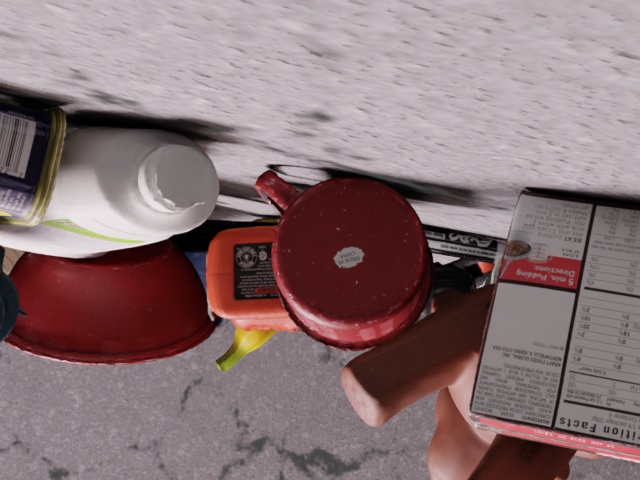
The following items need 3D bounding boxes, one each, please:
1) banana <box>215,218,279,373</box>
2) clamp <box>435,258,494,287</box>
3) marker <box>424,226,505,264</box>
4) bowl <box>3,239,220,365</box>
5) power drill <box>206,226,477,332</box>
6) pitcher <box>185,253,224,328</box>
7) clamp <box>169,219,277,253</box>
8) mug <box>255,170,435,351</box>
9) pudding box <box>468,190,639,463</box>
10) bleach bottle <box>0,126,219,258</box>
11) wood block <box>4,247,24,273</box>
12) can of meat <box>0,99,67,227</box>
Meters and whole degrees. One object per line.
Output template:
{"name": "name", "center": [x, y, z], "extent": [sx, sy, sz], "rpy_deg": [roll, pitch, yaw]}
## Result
{"name": "banana", "center": [-0.046, 0.028, 0.891], "extent": [0.070, 0.037, 0.197], "rpy_deg": [-20, -151, 18]}
{"name": "clamp", "center": [0.080, 0.042, 0.871], "extent": [0.120, 0.039, 0.172], "rpy_deg": [-24, 175, -29]}
{"name": "marker", "center": [0.108, 0.005, 0.771], "extent": [0.121, 0.020, 0.020], "rpy_deg": [10, 177, -4]}
{"name": "bowl", "center": [-0.150, 0.028, 0.747], "extent": [0.162, 0.055, 0.162], "rpy_deg": [4, -160, -2]}
{"name": "power drill", "center": [0.011, 0.032, 0.722], "extent": [0.184, 0.057, 0.187], "rpy_deg": [-5, 169, 9]}
{"name": "pitcher", "center": [-0.178, 0.017, 1.025], "extent": [0.145, 0.149, 0.243], "rpy_deg": [-14, -177, -9]}
{"name": "clamp", "center": [-0.005, 0.001, 0.823], "extent": [0.165, 0.036, 0.209], "rpy_deg": [-3, 172, 35]}
{"name": "mug", "center": [0.009, 0.004, 0.585], "extent": [0.117, 0.093, 0.081], "rpy_deg": [46, 177, 9]}
{"name": "pudding box", "center": [0.122, 0.038, 0.480], "extent": [0.090, 0.113, 0.039], "rpy_deg": [9, 164, 20]}
{"name": "bleach bottle", "center": [-0.117, -0.026, 0.586], "extent": [0.102, 0.068, 0.251], "rpy_deg": [9, 175, -30]}
{"name": "wood block", "center": [-0.355, -0.027, 0.991], "extent": [0.090, 0.091, 0.207], "rpy_deg": [13, 176, -42]}
{"name": "can of meat", "center": [-0.178, -0.044, 0.505], "extent": [0.083, 0.057, 0.102], "rpy_deg": [15, 174, -30]}
